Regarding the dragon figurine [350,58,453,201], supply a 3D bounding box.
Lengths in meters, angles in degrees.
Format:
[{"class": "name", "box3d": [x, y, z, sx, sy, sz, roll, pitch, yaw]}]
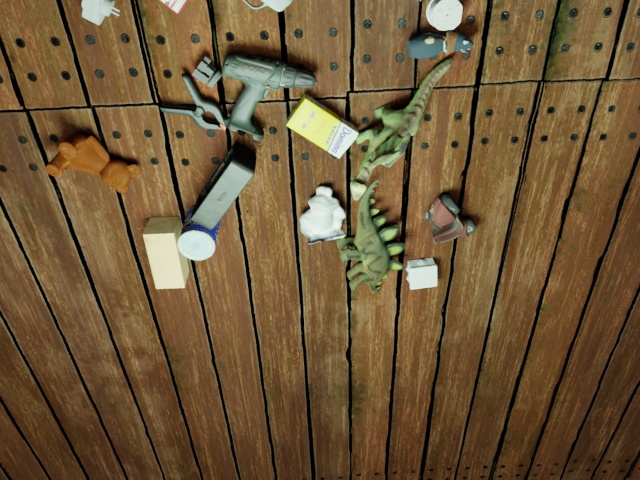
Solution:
[{"class": "dragon figurine", "box3d": [0.198, -0.262, 1.281, 0.121, 0.248, 0.403, 31, 121, -17]}]

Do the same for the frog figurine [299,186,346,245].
[{"class": "frog figurine", "box3d": [0.005, -0.076, 1.502, 0.137, 0.123, 0.159, -11, 89, 14]}]
